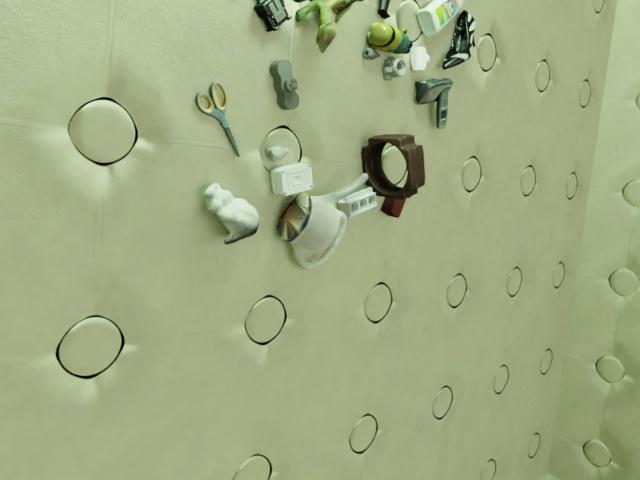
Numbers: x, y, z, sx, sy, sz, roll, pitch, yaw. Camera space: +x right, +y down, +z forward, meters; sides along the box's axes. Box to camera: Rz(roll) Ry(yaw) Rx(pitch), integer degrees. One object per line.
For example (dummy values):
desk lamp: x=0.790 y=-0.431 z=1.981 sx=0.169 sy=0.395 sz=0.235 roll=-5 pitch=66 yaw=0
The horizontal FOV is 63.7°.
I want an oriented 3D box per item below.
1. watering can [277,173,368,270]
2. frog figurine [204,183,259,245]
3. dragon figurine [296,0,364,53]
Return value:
watering can: x=0.005 y=-0.078 z=1.543 sx=0.222 sy=0.105 sz=0.347 roll=26 pitch=91 yaw=-42
frog figurine: x=-0.228 y=-0.079 z=1.343 sx=0.139 sy=0.122 sz=0.158 roll=-48 pitch=124 yaw=-66
dragon figurine: x=0.081 y=-0.681 z=1.428 sx=0.120 sy=0.244 sz=0.414 roll=40 pitch=74 yaw=-35
